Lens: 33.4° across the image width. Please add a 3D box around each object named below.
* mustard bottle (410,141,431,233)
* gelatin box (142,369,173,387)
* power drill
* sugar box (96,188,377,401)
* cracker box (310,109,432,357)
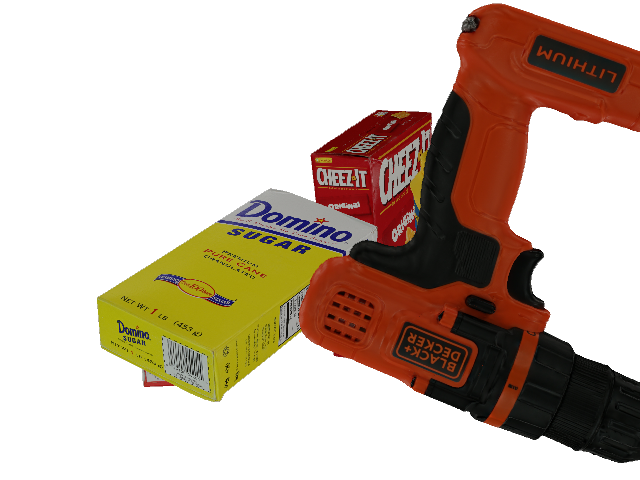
[{"bbox_3d":[0.101,0.002,0.852,0.058,0.192,0.096,-2,25,2],"label":"mustard bottle"},{"bbox_3d":[-0.122,0.095,0.969,0.073,0.030,0.089,-2,28,-3],"label":"gelatin box"},{"bbox_3d":[0.102,-0.003,0.503,0.184,0.188,0.057,22,7,3],"label":"power drill"},{"bbox_3d":[-0.048,0.027,0.684,0.093,0.048,0.175,21,39,27],"label":"sugar box"},{"bbox_3d":[0.065,-0.008,1.080,0.072,0.214,0.164,5,23,26],"label":"cracker box"}]
